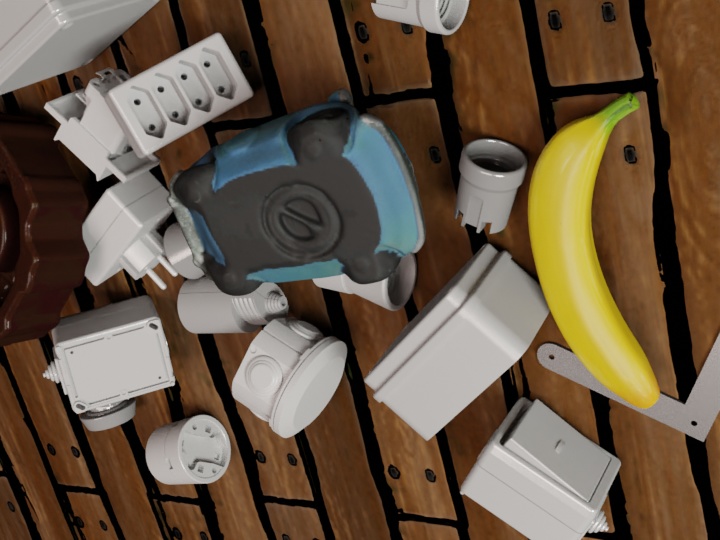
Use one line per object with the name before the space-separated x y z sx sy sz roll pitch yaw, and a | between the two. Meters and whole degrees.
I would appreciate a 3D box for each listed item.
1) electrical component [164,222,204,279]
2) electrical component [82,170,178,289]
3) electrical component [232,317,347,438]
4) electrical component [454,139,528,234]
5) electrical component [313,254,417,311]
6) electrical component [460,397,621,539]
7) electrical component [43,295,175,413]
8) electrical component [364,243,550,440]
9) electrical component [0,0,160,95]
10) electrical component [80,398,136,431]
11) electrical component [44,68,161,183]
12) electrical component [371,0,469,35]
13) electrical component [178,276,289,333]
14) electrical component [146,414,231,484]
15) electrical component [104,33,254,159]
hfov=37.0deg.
electrical component | -0.104 -0.024 0.777 0.065 0.044 0.044 -23 102 32
electrical component | -0.169 -0.018 0.813 0.075 0.047 0.083 47 129 1
electrical component | -0.049 0.075 0.774 0.051 0.080 0.080 31 127 19
electrical component | 0.078 -0.051 0.656 0.040 0.040 0.046 24 131 18
electrical component | 0.000 0.000 0.728 0.065 0.044 0.044 12 121 30
electrical component | 0.127 0.138 0.713 0.096 0.062 0.061 33 127 12
electrical component | -0.202 0.065 0.846 0.061 0.096 0.061 -134 31 -62
electrical component | 0.063 0.046 0.692 0.057 0.078 0.113 42 129 1
electrical component | -0.202 -0.172 0.711 0.109 0.109 0.056 -28 97 38
electrical component | -0.218 0.103 0.910 0.066 0.048 0.055 -8 103 33
electrical component | -0.180 -0.107 0.777 0.081 0.042 0.063 42 125 4
electrical component | 0.035 -0.159 0.623 0.046 0.040 0.040 17 123 29
electrical component | -0.089 0.025 0.792 0.081 0.043 0.043 -3 114 31
electrical component | -0.143 0.149 0.885 0.047 0.055 0.055 -16 106 39
electrical component | -0.125 -0.115 0.725 0.047 0.083 0.076 61 166 -11
